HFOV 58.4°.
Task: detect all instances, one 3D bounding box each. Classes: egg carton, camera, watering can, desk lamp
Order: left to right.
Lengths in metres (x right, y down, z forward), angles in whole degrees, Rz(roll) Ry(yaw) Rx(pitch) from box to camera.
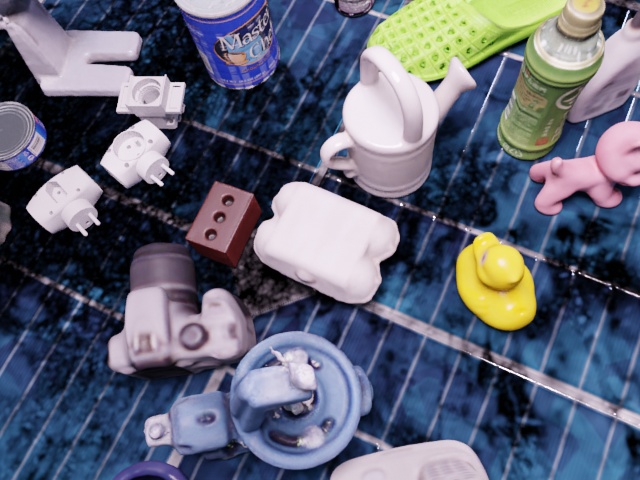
[{"bbox_3d":[-0.355,-0.277,0.689,0.203,0.214,0.118,2,70,6],"label":"desk lamp"},{"bbox_3d":[-0.151,0.069,0.604,0.143,0.101,0.137,-10,69,2],"label":"camera"},{"bbox_3d":[0.006,0.002,0.630,0.150,0.069,0.107,23,74,13],"label":"egg carton"},{"bbox_3d":[0.080,-0.134,0.605,0.100,0.194,0.173,37,78,17],"label":"watering can"}]

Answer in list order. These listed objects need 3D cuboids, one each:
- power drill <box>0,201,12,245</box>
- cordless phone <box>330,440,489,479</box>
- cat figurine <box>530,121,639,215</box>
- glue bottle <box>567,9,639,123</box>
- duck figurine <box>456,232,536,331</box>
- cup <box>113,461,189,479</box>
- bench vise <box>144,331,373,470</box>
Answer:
[{"bbox_3d":[-0.451,-0.057,0.621,0.229,0.208,0.076,15,72,11],"label":"power drill"},{"bbox_3d":[0.078,0.223,0.481,0.147,0.185,0.094,-14,69,0],"label":"cordless phone"},{"bbox_3d":[0.299,-0.083,0.606,0.127,0.118,0.067,-9,69,2],"label":"cat figurine"},{"bbox_3d":[0.319,-0.193,0.615,0.078,0.173,0.037,-19,69,-1],"label":"glue bottle"},{"bbox_3d":[0.186,0.039,0.590,0.077,0.086,0.104,-25,70,-3],"label":"duck figurine"},{"bbox_3d":[-0.136,0.260,0.536,0.117,0.095,0.092,17,73,11],"label":"cup"},{"bbox_3d":[-0.054,0.156,0.499,0.207,0.220,0.121,-30,70,-6],"label":"bench vise"}]
